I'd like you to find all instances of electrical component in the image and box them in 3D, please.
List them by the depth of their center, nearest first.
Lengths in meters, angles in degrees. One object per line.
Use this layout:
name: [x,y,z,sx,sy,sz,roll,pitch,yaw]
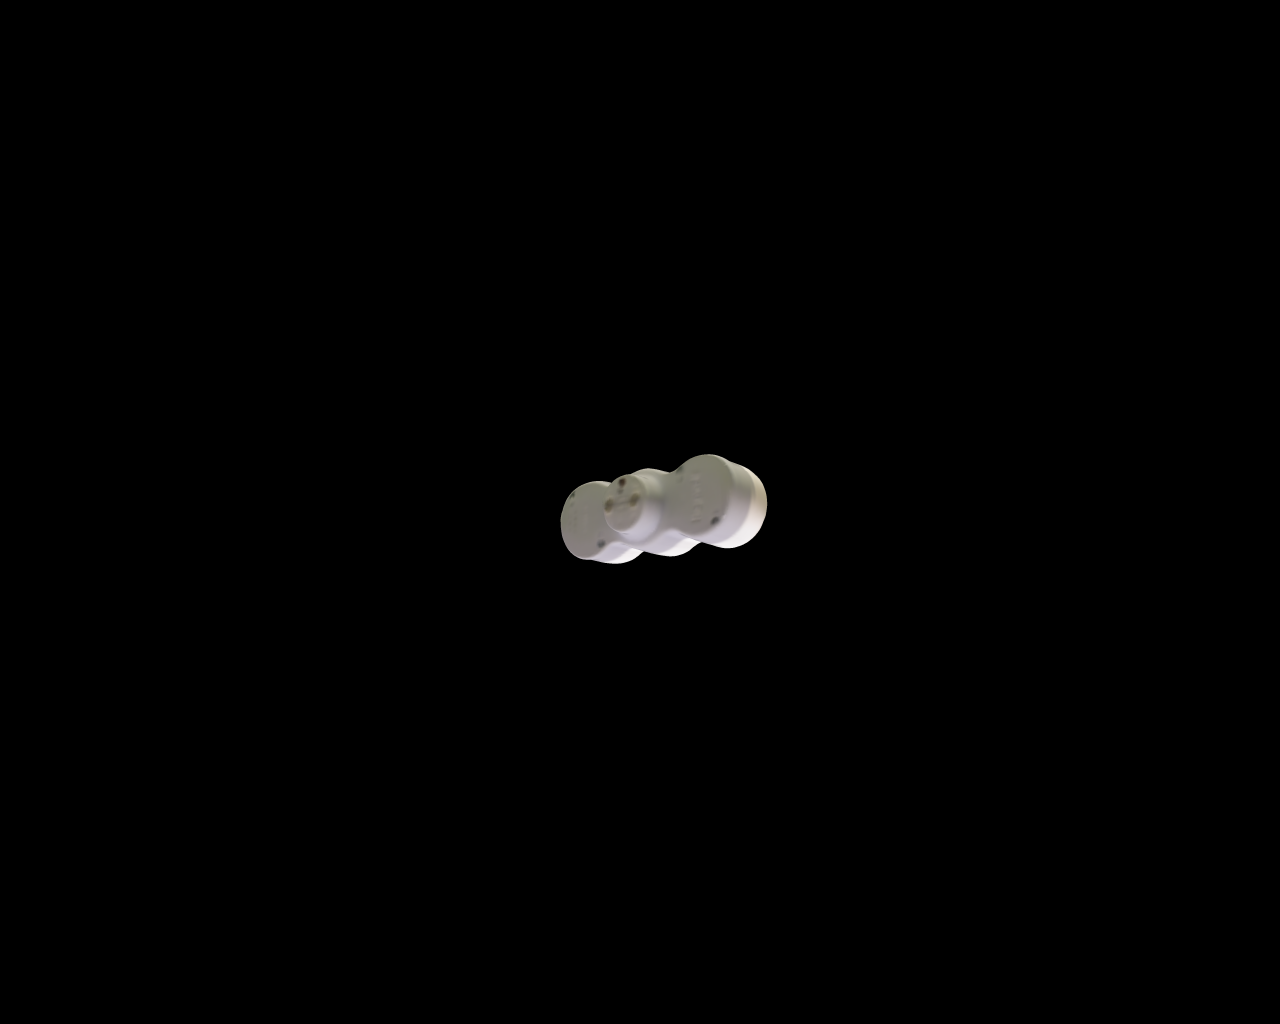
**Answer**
electrical component: [0.001,-0.003,0.650,0.138,0.052,0.074,-11,-17,37]
